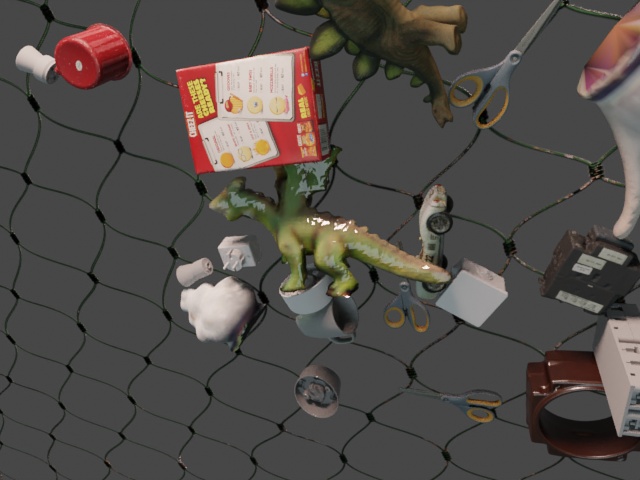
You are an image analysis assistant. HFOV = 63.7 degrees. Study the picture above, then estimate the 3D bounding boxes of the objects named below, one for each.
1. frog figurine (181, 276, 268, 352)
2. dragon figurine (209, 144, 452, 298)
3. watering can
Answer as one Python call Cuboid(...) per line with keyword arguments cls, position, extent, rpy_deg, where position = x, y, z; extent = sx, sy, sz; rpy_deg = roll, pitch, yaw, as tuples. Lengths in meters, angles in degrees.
Cuboid(cls="frog figurine", position=(-0.203, 0.130, 1.012), extent=(0.160, 0.122, 0.137), rpy_deg=(30, 91, 7))
Cuboid(cls="dragon figurine", position=(0.003, -0.043, 0.847), extent=(0.410, 0.124, 0.239), rpy_deg=(-1, 111, 23))
Cuboid(cls="watering can", position=(0.429, -0.164, 0.650), extent=(0.224, 0.106, 0.340), rpy_deg=(30, 123, -1))
